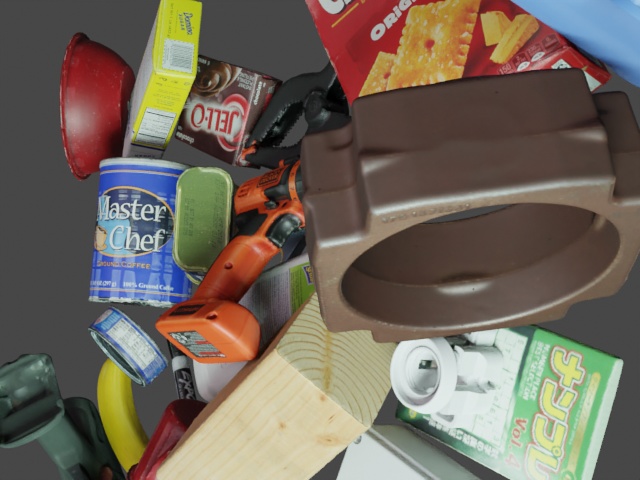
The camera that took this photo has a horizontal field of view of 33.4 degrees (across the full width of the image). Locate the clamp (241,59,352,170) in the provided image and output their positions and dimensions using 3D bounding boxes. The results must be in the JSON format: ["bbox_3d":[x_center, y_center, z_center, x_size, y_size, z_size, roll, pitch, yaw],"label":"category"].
[{"bbox_3d":[0.009,-0.123,0.925,0.210,0.036,0.164,-19,68,42],"label":"clamp"}]

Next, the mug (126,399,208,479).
[{"bbox_3d":[-0.123,0.200,0.966,0.093,0.117,0.081,32,104,19],"label":"mug"}]

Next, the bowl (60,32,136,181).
[{"bbox_3d":[-0.235,-0.145,1.164,0.162,0.055,0.162,2,-91,-87],"label":"bowl"}]

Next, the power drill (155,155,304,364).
[{"bbox_3d":[-0.040,0.010,0.858,0.185,0.057,0.187,-15,37,55],"label":"power drill"}]

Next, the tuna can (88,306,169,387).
[{"bbox_3d":[-0.195,0.109,1.084,0.033,0.086,0.086,-45,37,-19],"label":"tuna can"}]

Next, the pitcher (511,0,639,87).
[{"bbox_3d":[0.164,-0.167,0.594,0.149,0.242,0.145,8,88,43],"label":"pitcher"}]

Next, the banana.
[{"bbox_3d":[-0.196,0.191,1.108,0.070,0.037,0.198,-52,48,32],"label":"banana"}]

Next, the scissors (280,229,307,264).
[{"bbox_3d":[-0.006,0.001,0.935,0.202,0.016,0.096,9,88,51],"label":"scissors"}]

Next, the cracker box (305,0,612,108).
[{"bbox_3d":[0.089,-0.158,0.789,0.164,0.072,0.214,-37,58,26],"label":"cracker box"}]

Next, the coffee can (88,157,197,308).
[{"bbox_3d":[-0.174,-0.005,1.068,0.103,0.102,0.140,-2,82,49],"label":"coffee can"}]

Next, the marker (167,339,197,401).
[{"bbox_3d":[-0.133,0.147,1.058,0.020,0.020,0.121,-38,56,39],"label":"marker"}]

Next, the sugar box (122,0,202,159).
[{"bbox_3d":[-0.160,-0.154,1.071,0.176,0.048,0.093,124,152,-59],"label":"sugar box"}]

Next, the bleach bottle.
[{"bbox_3d":[-0.009,0.063,0.894,0.251,0.067,0.102,-25,66,42],"label":"bleach bottle"}]

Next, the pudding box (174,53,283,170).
[{"bbox_3d":[-0.090,-0.126,1.040,0.114,0.039,0.090,27,105,49],"label":"pudding box"}]

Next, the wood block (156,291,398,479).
[{"bbox_3d":[-0.035,0.141,0.849,0.090,0.090,0.206,40,130,-2],"label":"wood block"}]

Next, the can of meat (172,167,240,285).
[{"bbox_3d":[-0.103,-0.012,0.988,0.084,0.057,0.102,75,-164,-81],"label":"can of meat"}]
